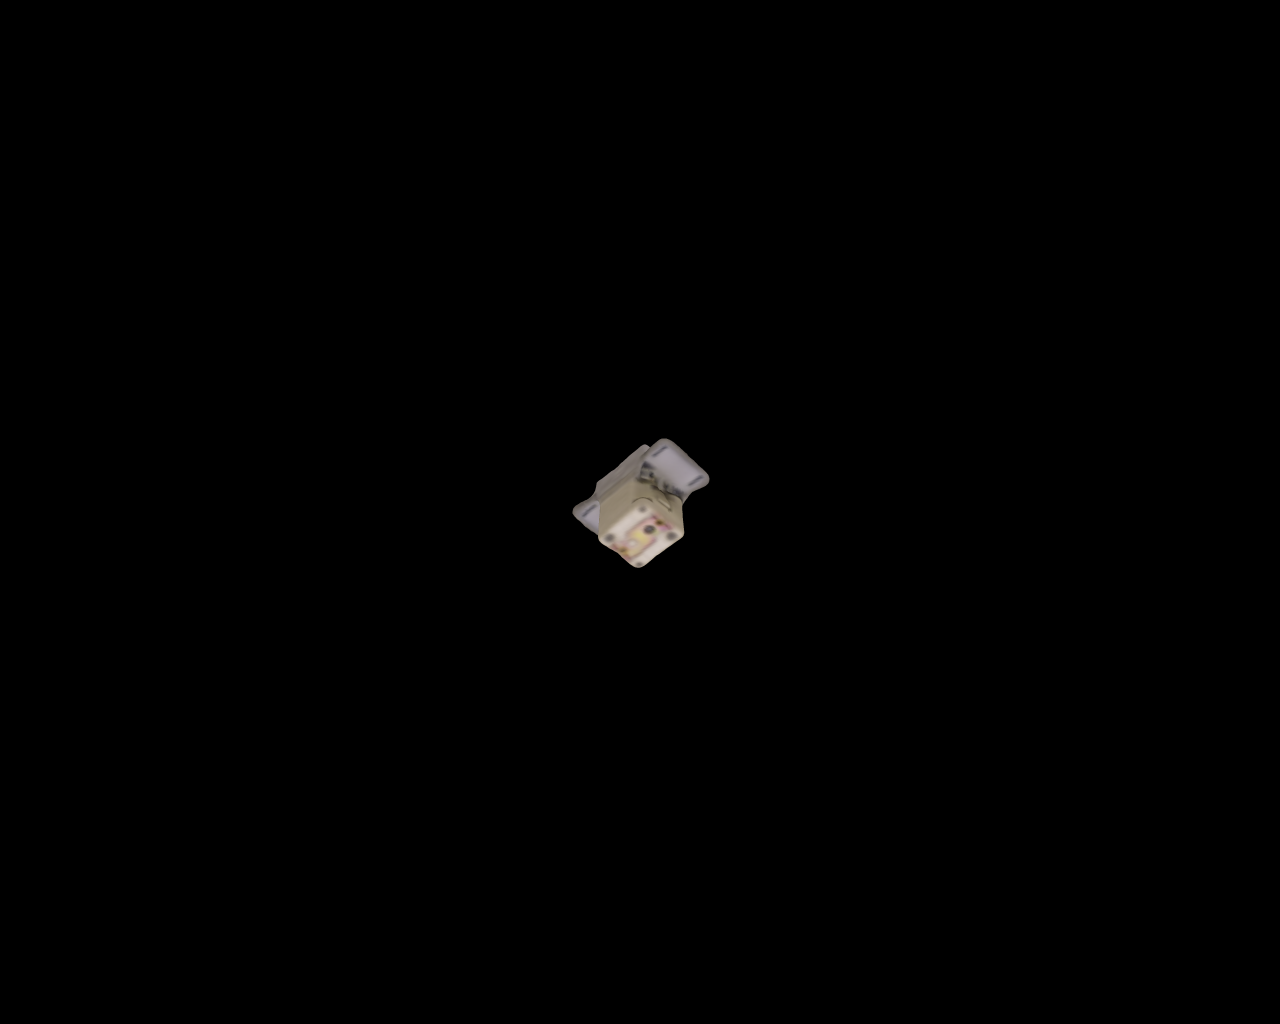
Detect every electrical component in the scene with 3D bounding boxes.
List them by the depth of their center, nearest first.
[{"bbox_3d":[0.001,-0.003,0.650,0.042,0.064,0.081,39,-62,-25],"label":"electrical component"}]
